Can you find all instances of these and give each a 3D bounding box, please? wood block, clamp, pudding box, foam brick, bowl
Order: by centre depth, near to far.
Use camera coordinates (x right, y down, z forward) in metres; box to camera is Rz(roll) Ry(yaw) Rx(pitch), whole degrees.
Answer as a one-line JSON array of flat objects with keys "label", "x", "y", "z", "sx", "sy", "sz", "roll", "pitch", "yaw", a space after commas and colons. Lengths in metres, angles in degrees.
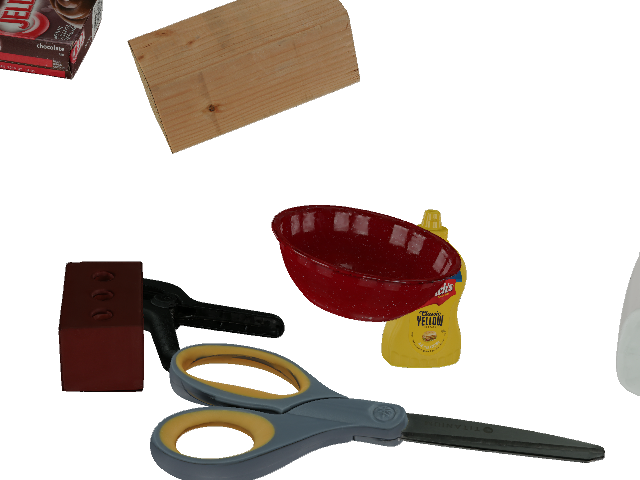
[{"label": "foam brick", "x": -0.142, "y": 0.056, "z": 0.698, "sx": 0.053, "sy": 0.051, "sz": 0.078, "roll": 0, "pitch": 31, "yaw": -10}, {"label": "pudding box", "x": -0.234, "y": -0.178, "z": 0.875, "sx": 0.090, "sy": 0.039, "sz": 0.113, "roll": 9, "pitch": 35, "yaw": -2}, {"label": "bowl", "x": 0.034, "y": 0.024, "z": 0.893, "sx": 0.162, "sy": 0.055, "sz": 0.162, "roll": 10, "pitch": 20, "yaw": -4}, {"label": "wood block", "x": -0.075, "y": -0.180, "z": 1.075, "sx": 0.206, "sy": 0.091, "sz": 0.090, "roll": -22, "pitch": 47, "yaw": -8}, {"label": "clamp", "x": -0.165, "y": 0.080, "z": 1.122, "sx": 0.210, "sy": 0.036, "sz": 0.164, "roll": 19, "pitch": 21, "yaw": 28}]

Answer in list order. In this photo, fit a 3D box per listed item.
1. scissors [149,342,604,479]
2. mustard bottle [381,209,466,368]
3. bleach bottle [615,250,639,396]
[{"label": "scissors", "x": 0.013, "y": 0.089, "z": 0.467, "sx": 0.202, "sy": 0.016, "sz": 0.096, "roll": 15, "pitch": 34, "yaw": 22}, {"label": "mustard bottle", "x": 0.129, "y": 0.057, "z": 1.298, "sx": 0.096, "sy": 0.192, "sz": 0.058, "roll": 0, "pitch": 14, "yaw": -12}, {"label": "bleach bottle", "x": 0.268, "y": 0.037, "z": 0.744, "sx": 0.103, "sy": 0.068, "sz": 0.250, "roll": 10, "pitch": 20, "yaw": 19}]
